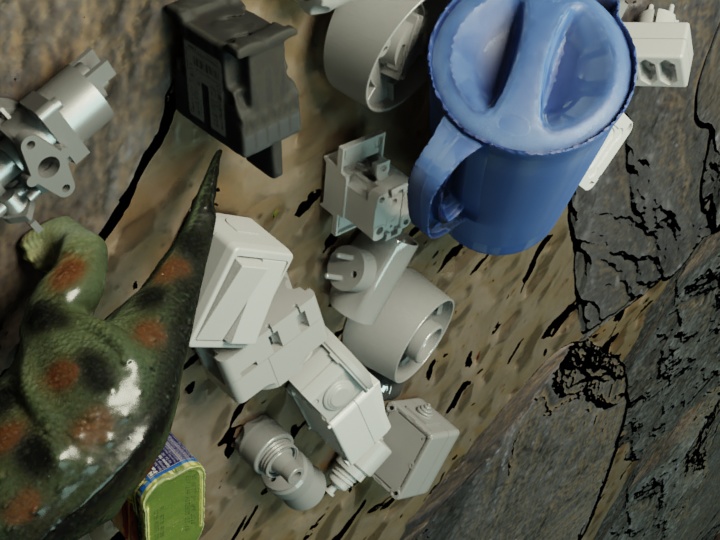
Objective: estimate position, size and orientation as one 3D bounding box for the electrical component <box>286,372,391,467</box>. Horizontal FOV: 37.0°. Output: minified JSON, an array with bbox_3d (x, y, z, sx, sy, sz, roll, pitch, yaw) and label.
[{"bbox_3d":[-0.014,0.123,0.953,0.061,0.062,0.096,-41,146,-15],"label":"electrical component"}]

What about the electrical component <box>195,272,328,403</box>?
[{"bbox_3d":[-0.075,0.052,0.816,0.089,0.050,0.055,-36,135,-22],"label":"electrical component"}]

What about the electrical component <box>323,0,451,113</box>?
[{"bbox_3d":[0.023,-0.155,0.725,0.099,0.064,0.099,-45,151,-34],"label":"electrical component"}]

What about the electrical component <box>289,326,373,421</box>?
[{"bbox_3d":[-0.031,0.080,0.876,0.051,0.080,0.080,-43,146,-5],"label":"electrical component"}]

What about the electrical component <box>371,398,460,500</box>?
[{"bbox_3d":[0.054,0.173,1.084,0.061,0.062,0.096,2,120,-51],"label":"electrical component"}]

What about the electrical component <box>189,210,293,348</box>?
[{"bbox_3d":[-0.098,0.015,0.748,0.062,0.061,0.096,6,116,-53],"label":"electrical component"}]

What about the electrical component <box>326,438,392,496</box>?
[{"bbox_3d":[-0.004,0.187,1.046,0.078,0.040,0.040,-48,147,-6],"label":"electrical component"}]

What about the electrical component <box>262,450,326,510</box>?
[{"bbox_3d":[-0.060,0.189,0.976,0.045,0.045,0.055,-46,146,-9],"label":"electrical component"}]

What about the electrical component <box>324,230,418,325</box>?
[{"bbox_3d":[0.000,0.000,0.869,0.079,0.044,0.077,10,114,-54],"label":"electrical component"}]

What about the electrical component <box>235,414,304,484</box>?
[{"bbox_3d":[-0.073,0.156,0.913,0.043,0.062,0.043,-31,142,-29],"label":"electrical component"}]

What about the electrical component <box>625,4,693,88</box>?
[{"bbox_3d":[0.270,-0.212,0.983,0.047,0.066,0.076,53,48,-56],"label":"electrical component"}]

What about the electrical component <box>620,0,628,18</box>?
[{"bbox_3d":[0.186,-0.218,0.875,0.078,0.058,0.057,-7,130,-47],"label":"electrical component"}]

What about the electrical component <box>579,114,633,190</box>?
[{"bbox_3d":[0.185,-0.128,0.959,0.078,0.057,0.113,-57,147,8],"label":"electrical component"}]

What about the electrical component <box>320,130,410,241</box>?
[{"bbox_3d":[0.007,-0.058,0.804,0.042,0.064,0.081,-26,140,-31],"label":"electrical component"}]

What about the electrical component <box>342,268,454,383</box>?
[{"bbox_3d":[0.037,0.050,0.967,0.099,0.064,0.099,-47,158,-25],"label":"electrical component"}]

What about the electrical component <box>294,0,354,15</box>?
[{"bbox_3d":[-0.013,-0.188,0.674,0.062,0.043,0.043,-31,142,-29],"label":"electrical component"}]
